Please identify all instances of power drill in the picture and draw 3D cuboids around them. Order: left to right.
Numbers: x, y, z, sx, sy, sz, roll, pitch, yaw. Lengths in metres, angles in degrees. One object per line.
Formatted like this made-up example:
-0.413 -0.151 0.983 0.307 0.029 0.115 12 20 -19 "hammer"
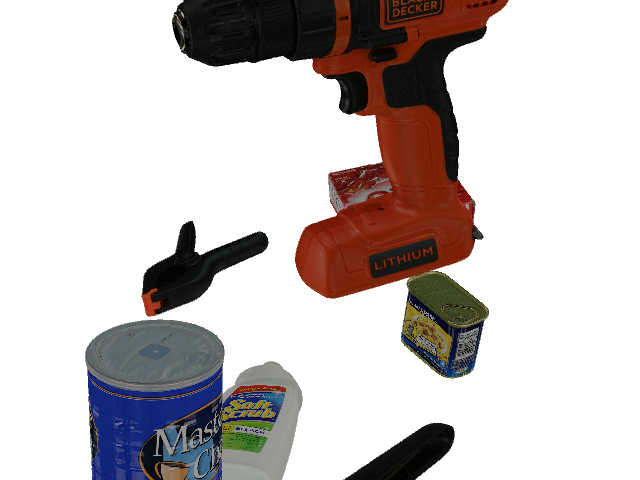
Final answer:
0.018 -0.064 0.577 0.184 0.188 0.057 -14 33 -17 "power drill"

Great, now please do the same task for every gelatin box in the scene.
0.057 -0.029 0.770 0.089 0.030 0.073 -12 36 -10 "gelatin box"

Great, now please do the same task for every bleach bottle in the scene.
-0.076 0.188 1.076 0.102 0.068 0.250 3 19 6 "bleach bottle"

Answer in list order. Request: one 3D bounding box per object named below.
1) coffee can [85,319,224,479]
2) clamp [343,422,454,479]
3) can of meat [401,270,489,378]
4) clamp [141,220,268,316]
-0.126 0.145 0.819 0.103 0.140 0.103 2 22 -1 "coffee can"
0.002 0.174 0.646 0.210 0.036 0.164 -5 29 4 "clamp"
0.141 0.098 1.234 0.057 0.084 0.102 -18 40 -31 "can of meat"
-0.138 0.030 1.221 0.120 0.039 0.171 -2 33 26 "clamp"
